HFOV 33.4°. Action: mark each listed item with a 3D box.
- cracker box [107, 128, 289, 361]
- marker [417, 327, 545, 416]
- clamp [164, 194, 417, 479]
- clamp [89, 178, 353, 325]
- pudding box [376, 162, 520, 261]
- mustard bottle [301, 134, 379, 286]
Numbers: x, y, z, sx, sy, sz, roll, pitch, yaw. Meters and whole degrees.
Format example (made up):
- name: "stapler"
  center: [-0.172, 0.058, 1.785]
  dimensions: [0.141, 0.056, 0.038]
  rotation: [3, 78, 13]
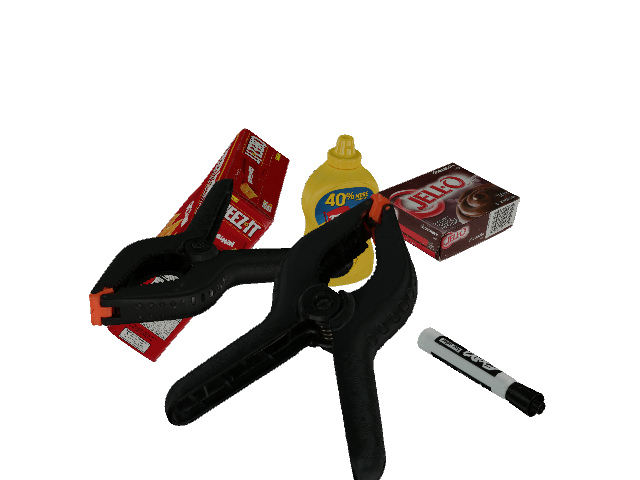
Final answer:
- name: "cracker box"
  center: [-0.129, 0.001, 1.129]
  dimensions: [0.072, 0.214, 0.164]
  rotation: [36, 23, -13]
- name: "marker"
  center: [0.120, 0.099, 0.804]
  dimensions: [0.020, 0.020, 0.121]
  rotation: [0, 21, -41]
- name: "clamp"
  center: [0.010, 0.051, 0.566]
  dimensions: [0.120, 0.171, 0.039]
  rotation: [26, -26, 20]
- name: "clamp"
  center: [-0.101, 0.012, 0.868]
  dimensions: [0.209, 0.036, 0.165]
  rotation: [-21, 39, -32]
- name: "pudding box"
  center: [0.121, -0.030, 1.030]
  dimensions: [0.113, 0.039, 0.090]
  rotation: [-21, 41, -37]
- name: "mustard bottle"
  center: [0.024, -0.038, 1.308]
  dimensions: [0.096, 0.192, 0.058]
  rotation: [-6, 30, -19]
